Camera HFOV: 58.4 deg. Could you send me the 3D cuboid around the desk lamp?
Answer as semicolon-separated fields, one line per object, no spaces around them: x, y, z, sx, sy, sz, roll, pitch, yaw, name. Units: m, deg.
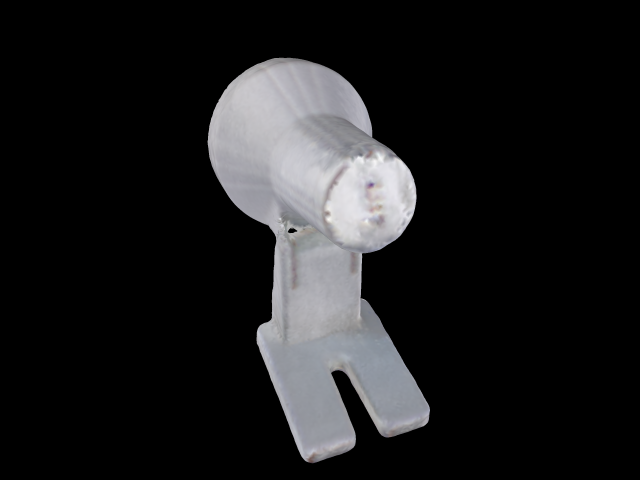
0.004;0.001;0.400;0.118;0.214;0.202;-14;42;-16;desk lamp
